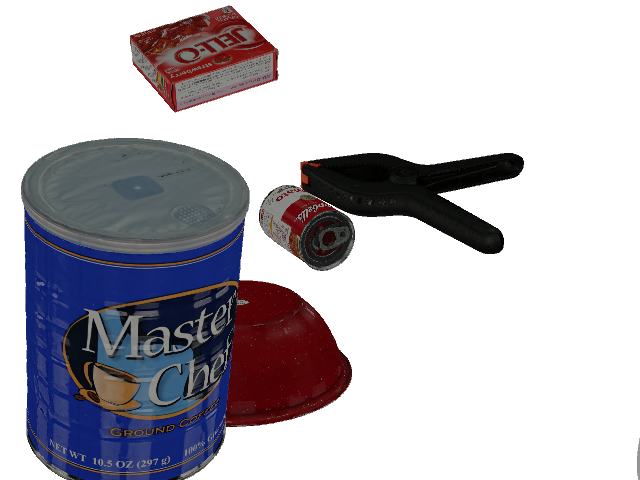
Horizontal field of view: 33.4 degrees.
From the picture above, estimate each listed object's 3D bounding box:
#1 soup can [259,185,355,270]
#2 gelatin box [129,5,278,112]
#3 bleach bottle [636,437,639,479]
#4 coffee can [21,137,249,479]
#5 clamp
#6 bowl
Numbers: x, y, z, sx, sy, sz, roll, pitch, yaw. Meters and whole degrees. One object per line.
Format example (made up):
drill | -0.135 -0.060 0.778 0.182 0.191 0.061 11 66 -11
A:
soup can | -0.016 -0.016 1.174 0.068 0.068 0.102 0 19 -31
gelatin box | -0.086 -0.137 0.793 0.089 0.030 0.073 -22 48 -22
bleach bottle | 0.282 0.092 0.701 0.103 0.068 0.250 12 24 25
coffee can | -0.091 0.035 0.519 0.102 0.140 0.103 6 29 -4
clamp | 0.086 -0.052 0.996 0.210 0.036 0.164 12 32 19
bowl | -0.058 0.068 0.736 0.162 0.055 0.162 0 17 0
